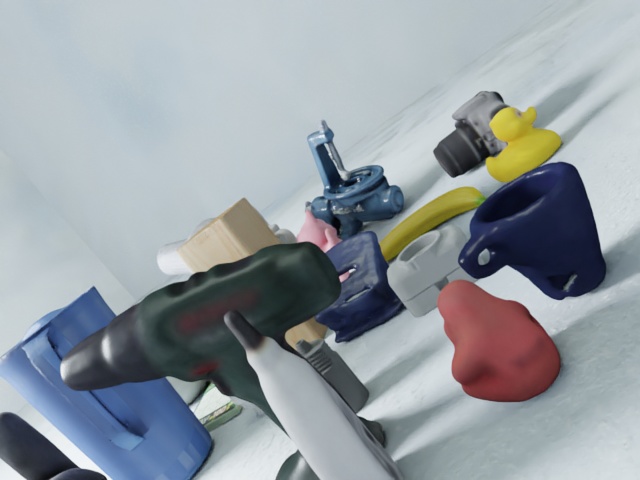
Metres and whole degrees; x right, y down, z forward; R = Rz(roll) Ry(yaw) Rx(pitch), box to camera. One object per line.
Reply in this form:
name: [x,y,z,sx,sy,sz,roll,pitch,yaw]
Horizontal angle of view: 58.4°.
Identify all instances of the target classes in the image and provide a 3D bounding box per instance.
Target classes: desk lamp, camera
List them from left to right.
desk lamp: [-0.183,0.075,1.014,0.202,0.214,0.118,-28,15,43]
camera: [0.251,-0.176,0.957,0.137,0.101,0.143,-36,11,7]

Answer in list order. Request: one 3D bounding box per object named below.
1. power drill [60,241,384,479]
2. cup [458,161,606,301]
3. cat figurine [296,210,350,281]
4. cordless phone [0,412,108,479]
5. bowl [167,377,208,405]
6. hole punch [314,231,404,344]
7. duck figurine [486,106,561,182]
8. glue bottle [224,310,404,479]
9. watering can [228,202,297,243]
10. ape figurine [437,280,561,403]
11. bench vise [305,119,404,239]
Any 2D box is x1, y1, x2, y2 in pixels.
power drill: [-0.060,0.114,0.452,0.229,0.208,0.075,-36,11,10]
cup: [0.171,0.009,0.449,0.118,0.095,0.091,-40,11,-13]
cat figurine: [0.009,0.003,0.947,0.067,0.118,0.127,-40,11,-12]
cordless phone: [-0.374,0.312,0.717,0.147,0.185,0.094,-39,11,-6]
bowl: [-0.229,0.224,0.912,0.167,0.075,0.167,-36,11,8]
hole punch: [0.042,0.054,0.694,0.108,0.091,0.101,-33,12,24]
duck figurine: [0.265,-0.138,0.786,0.104,0.086,0.077,-37,11,4]
glue bottle: [-0.005,0.112,0.376,0.037,0.173,0.078,-38,11,0]
watering can: [-0.117,0.016,1.099,0.172,0.194,0.101,-34,12,21]
ape figurine: [0.116,0.065,0.399,0.078,0.092,0.076,-40,11,-10]
bench vise: [0.024,-0.104,1.073,0.207,0.220,0.121,-32,12,28]
